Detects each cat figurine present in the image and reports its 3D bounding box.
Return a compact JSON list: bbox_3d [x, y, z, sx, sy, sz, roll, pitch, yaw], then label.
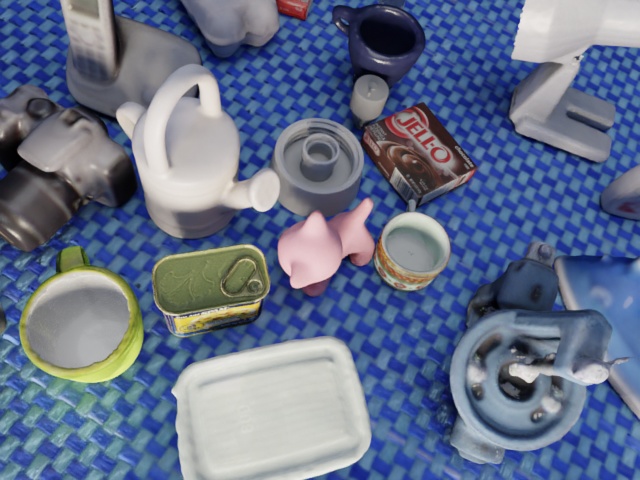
[{"bbox_3d":[0.005,0.002,0.567,0.128,0.117,0.067,-36,75,-23],"label":"cat figurine"}]

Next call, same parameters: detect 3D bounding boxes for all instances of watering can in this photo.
[{"bbox_3d":[-0.118,-0.084,0.544,0.173,0.194,0.101,13,64,-3],"label":"watering can"}]

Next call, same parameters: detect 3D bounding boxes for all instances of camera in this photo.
[{"bbox_3d":[-0.277,-0.069,0.562,0.143,0.101,0.137,32,64,6],"label":"camera"}]

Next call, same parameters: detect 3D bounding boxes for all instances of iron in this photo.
[{"bbox_3d":[0.357,0.092,0.572,0.119,0.141,0.258,-32,74,-21],"label":"iron"}]

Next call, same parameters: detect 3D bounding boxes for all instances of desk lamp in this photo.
[{"bbox_3d":[0.301,-0.219,0.668,0.203,0.213,0.118,21,63,1],"label":"desk lamp"}]

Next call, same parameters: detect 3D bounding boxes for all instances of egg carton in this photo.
[{"bbox_3d":[-0.120,-0.303,0.716,0.107,0.069,0.150,-27,72,-20],"label":"egg carton"}]

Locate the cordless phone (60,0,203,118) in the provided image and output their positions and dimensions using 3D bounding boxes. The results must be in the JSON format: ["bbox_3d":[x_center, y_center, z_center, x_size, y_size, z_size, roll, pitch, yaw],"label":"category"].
[{"bbox_3d":[-0.198,-0.207,0.593,0.147,0.185,0.094,16,63,-2],"label":"cordless phone"}]

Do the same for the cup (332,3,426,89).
[{"bbox_3d":[0.060,-0.227,0.697,0.117,0.095,0.092,30,64,5],"label":"cup"}]

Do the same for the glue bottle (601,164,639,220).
[{"bbox_3d":[0.396,-0.077,0.640,0.078,0.173,0.037,8,64,-6],"label":"glue bottle"}]

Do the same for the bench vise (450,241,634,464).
[{"bbox_3d":[0.178,0.081,0.503,0.121,0.219,0.207,6,64,-7],"label":"bench vise"}]

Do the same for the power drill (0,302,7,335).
[{"bbox_3d":[-0.333,0.015,0.453,0.076,0.208,0.229,-26,72,-19],"label":"power drill"}]
